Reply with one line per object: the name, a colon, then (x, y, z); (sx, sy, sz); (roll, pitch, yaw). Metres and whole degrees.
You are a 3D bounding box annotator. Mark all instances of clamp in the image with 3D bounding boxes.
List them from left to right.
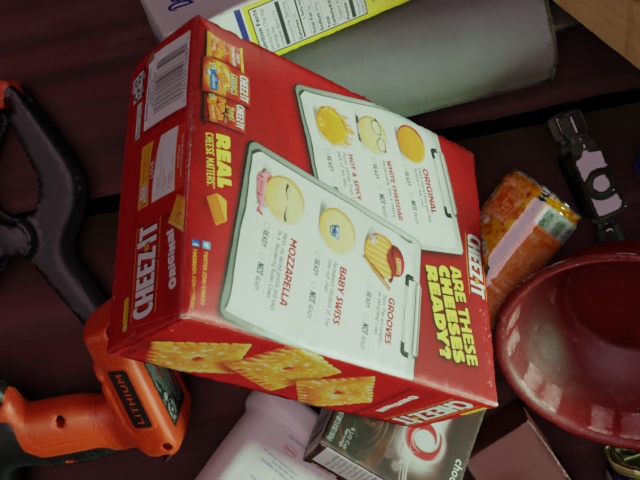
clamp: (-0.185, 0.004, 0.693); (0.164, 0.036, 0.210); (5, 99, 2)

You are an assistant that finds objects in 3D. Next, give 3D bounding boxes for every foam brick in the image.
foam brick: (0.129, 0.151, 0.675); (0.051, 0.053, 0.078); (-34, 91, 7)

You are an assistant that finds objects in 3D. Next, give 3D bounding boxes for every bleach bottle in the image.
bleach bottle: (-0.073, 0.211, 0.634); (0.102, 0.068, 0.250); (41, 68, -1)

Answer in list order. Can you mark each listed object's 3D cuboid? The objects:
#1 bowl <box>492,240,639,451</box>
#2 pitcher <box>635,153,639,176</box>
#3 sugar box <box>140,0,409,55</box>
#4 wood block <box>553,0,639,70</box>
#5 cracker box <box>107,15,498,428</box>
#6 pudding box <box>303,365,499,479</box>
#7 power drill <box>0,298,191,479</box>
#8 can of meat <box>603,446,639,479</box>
bowl: (0.188, 0.054, 0.638); (0.162, 0.055, 0.162); (12, 133, 13)
pitcher: (0.319, -0.015, 0.614); (0.243, 0.144, 0.149); (43, 120, -4)
sugar box: (-0.014, -0.153, 0.620); (0.176, 0.093, 0.048); (-25, 129, -4)
wood block: (0.161, -0.172, 0.555); (0.090, 0.091, 0.206); (-31, 56, -11)
cracker box: (-0.004, 0.001, 0.574); (0.072, 0.213, 0.164); (-26, 55, 42)
pudding box: (0.050, 0.104, 0.649); (0.090, 0.039, 0.113); (31, 56, -6)
power drill: (-0.188, 0.091, 0.663); (0.188, 0.057, 0.184); (-17, 117, 14)
can of meat: (0.228, 0.177, 0.669); (0.102, 0.057, 0.084); (3, 98, 5)
